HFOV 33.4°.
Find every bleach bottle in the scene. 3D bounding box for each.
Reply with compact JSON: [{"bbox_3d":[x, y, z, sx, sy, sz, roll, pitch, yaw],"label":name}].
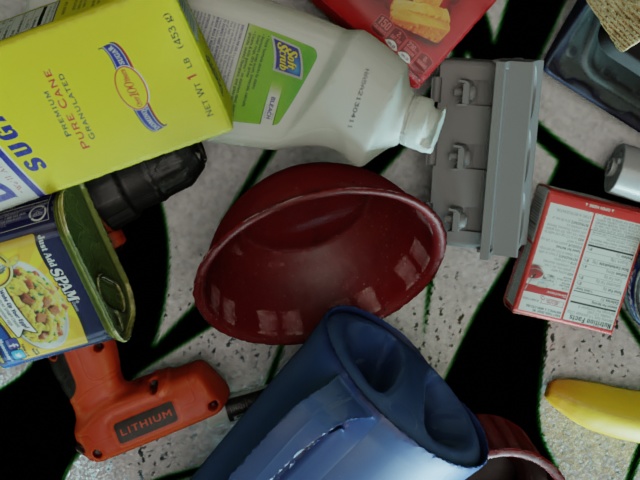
[{"bbox_3d":[-0.051,-0.095,0.636,0.251,0.068,0.103,19,107,8],"label":"bleach bottle"}]

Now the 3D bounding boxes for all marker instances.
[{"bbox_3d":[-0.021,0.105,0.740,0.121,0.020,0.020,-16,103,1],"label":"marker"}]

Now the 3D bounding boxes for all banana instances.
[{"bbox_3d":[0.260,0.109,0.751,0.197,0.037,0.069,-15,73,-3],"label":"banana"}]

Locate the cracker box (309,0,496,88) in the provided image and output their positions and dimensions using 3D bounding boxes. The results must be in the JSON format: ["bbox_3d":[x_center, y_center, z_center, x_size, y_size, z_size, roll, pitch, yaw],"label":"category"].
[{"bbox_3d":[0.067,-0.224,0.644,0.164,0.072,0.214,40,97,-11],"label":"cracker box"}]

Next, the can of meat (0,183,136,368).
[{"bbox_3d":[-0.167,0.022,0.631,0.084,0.057,0.102,-16,118,7],"label":"can of meat"}]

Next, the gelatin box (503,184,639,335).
[{"bbox_3d":[0.173,0.013,0.725,0.073,0.030,0.089,13,102,-8],"label":"gelatin box"}]

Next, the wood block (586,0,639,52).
[{"bbox_3d":[0.242,-0.202,0.603,0.205,0.091,0.090,-32,88,-19],"label":"wood block"}]

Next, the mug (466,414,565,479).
[{"bbox_3d":[0.111,0.180,0.733,0.093,0.081,0.117,30,99,-9],"label":"mug"}]

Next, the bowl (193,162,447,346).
[{"bbox_3d":[-0.004,0.001,0.676,0.162,0.055,0.162,-10,145,-8],"label":"bowl"}]

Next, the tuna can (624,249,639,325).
[{"bbox_3d":[0.252,0.031,0.731,0.086,0.034,0.086,0,103,-2],"label":"tuna can"}]

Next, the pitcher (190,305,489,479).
[{"bbox_3d":[-0.023,0.168,0.682,0.149,0.145,0.243,34,109,-22],"label":"pitcher"}]

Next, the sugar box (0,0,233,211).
[{"bbox_3d":[-0.145,-0.076,0.578,0.176,0.048,0.093,-20,122,5],"label":"sugar box"}]

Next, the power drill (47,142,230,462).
[{"bbox_3d":[-0.131,0.037,0.702,0.184,0.057,0.187,-23,100,6],"label":"power drill"}]
